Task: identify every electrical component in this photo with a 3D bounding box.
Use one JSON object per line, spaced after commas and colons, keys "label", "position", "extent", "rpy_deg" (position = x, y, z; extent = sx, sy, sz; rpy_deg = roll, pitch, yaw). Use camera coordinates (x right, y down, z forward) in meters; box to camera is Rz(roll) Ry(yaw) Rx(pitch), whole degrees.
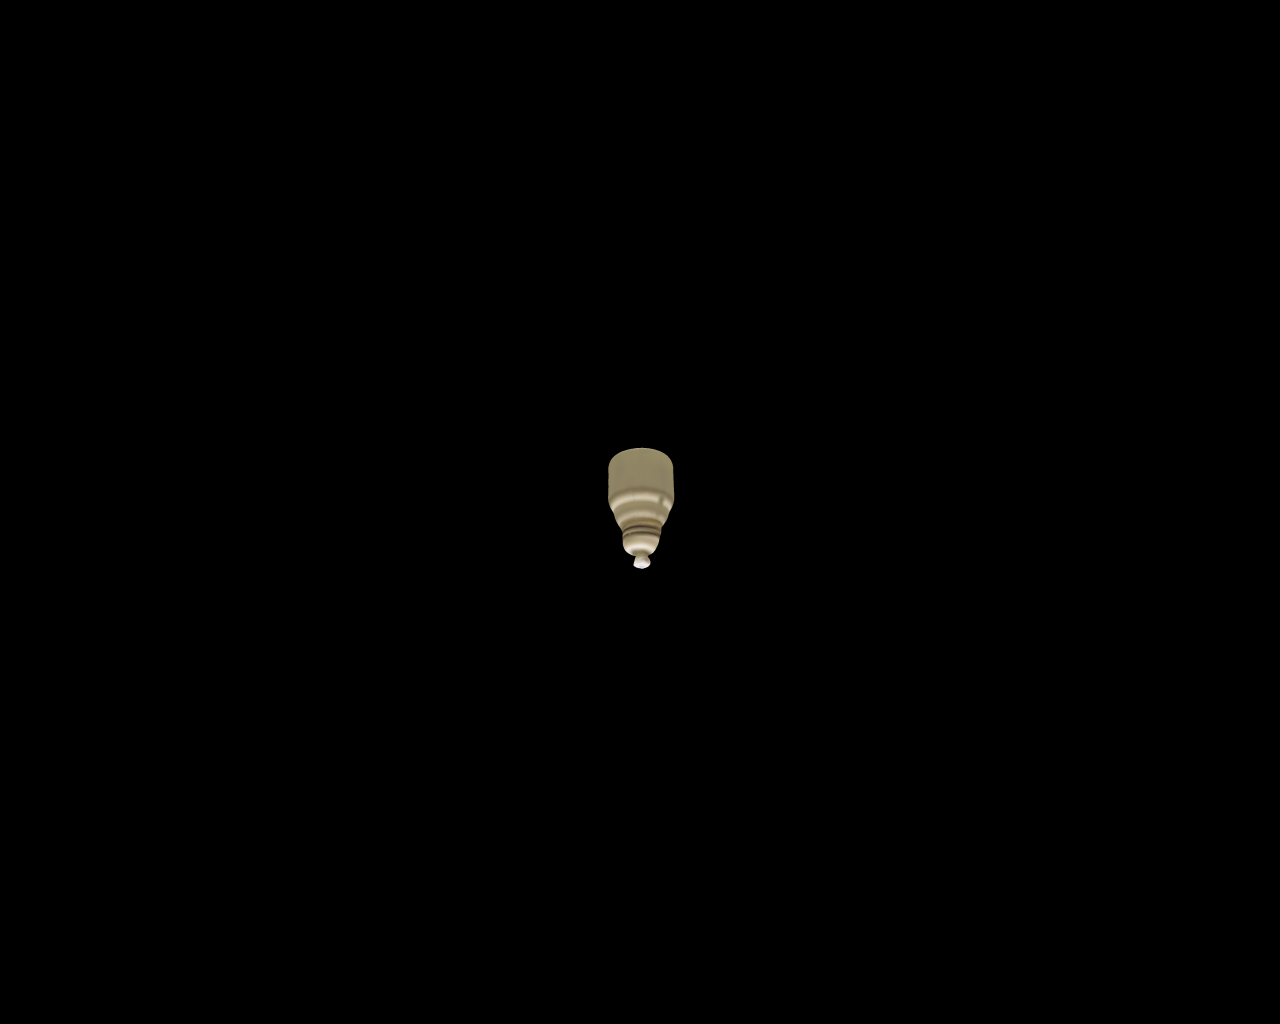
{"label": "electrical component", "position": [0.001, -0.003, 0.650], "extent": [0.040, 0.078, 0.040], "rpy_deg": [0, -26, 0]}
